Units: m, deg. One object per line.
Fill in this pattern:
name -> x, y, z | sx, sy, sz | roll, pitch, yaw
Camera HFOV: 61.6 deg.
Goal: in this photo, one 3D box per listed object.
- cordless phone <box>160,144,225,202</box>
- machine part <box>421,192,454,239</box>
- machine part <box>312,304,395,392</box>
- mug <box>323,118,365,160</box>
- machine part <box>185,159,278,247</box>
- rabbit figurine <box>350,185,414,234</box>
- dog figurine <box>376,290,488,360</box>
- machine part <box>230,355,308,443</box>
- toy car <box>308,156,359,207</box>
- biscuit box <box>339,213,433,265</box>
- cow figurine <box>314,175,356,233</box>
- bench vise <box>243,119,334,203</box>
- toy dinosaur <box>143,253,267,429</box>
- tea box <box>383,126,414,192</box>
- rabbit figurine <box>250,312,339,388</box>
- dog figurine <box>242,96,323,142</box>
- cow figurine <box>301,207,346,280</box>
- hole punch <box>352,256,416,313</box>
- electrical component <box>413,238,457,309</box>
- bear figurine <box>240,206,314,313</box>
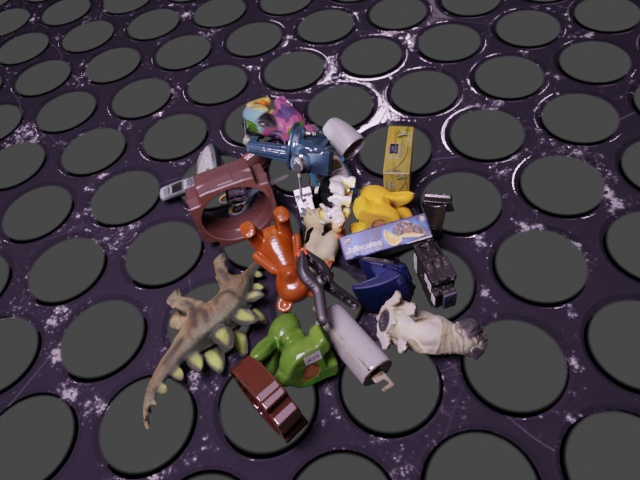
cordless phone -> -0.349, -0.172, 1.465 | 0.184, 0.088, 0.147 | -18, 53, 1
machine part -> 0.282, -0.061, 1.311 | 0.084, 0.039, 0.139 | 13, 55, 11
machine part -> 0.068, 0.215, 1.116 | 0.079, 0.079, 0.243 | -35, 56, -16
mug -> 0.067, -0.285, 1.471 | 0.107, 0.080, 0.109 | 49, 39, 14
machine part -> -0.211, -0.089, 1.306 | 0.201, 0.201, 0.087 | -21, 50, -6
rabbit figurine -> 0.147, -0.081, 1.303 | 0.162, 0.121, 0.173 | -7, 35, 0
dog figurine -> 0.230, 0.189, 1.118 | 0.190, 0.121, 0.172 | 15, 8, -21
machine part -> -0.099, 0.301, 1.026 | 0.056, 0.179, 0.180 | -39, 58, -20
toy car -> 0.032, -0.160, 1.383 | 0.109, 0.102, 0.162 | -23, 52, -7
biscuit box -> 0.147, -0.001, 1.203 | 0.203, 0.062, 0.059 | -16, 76, 7
cow figurine -> 0.028, -0.089, 1.262 | 0.098, 0.068, 0.167 | 12, 43, 3
bench vise -> -0.080, -0.214, 1.307 | 0.241, 0.128, 0.224 | 11, 40, 9
toy dinosaur -> -0.242, 0.183, 1.170 | 0.199, 0.105, 0.471 | 29, 62, 26
tea box -> 0.204, -0.202, 1.388 | 0.068, 0.098, 0.170 | 3, 53, 10
rabbit figurine -> -0.060, 0.228, 1.126 | 0.159, 0.121, 0.170 | -33, 38, -7
dog figurine -> -0.090, -0.301, 1.493 | 0.191, 0.108, 0.219 | -20, 54, -38
cow figurine -> -0.003, -0.004, 1.288 | 0.127, 0.085, 0.195 | 14, 58, 11
hole punch -> 0.137, 0.102, 1.160 | 0.116, 0.142, 0.092 | 4, 52, 28
electrical component -> 0.251, 0.080, 1.163 | 0.058, 0.114, 0.134 | -20, 57, -1
bear figurine -> -0.083, 0.047, 1.176 | 0.120, 0.131, 0.196 | -23, 57, -3
